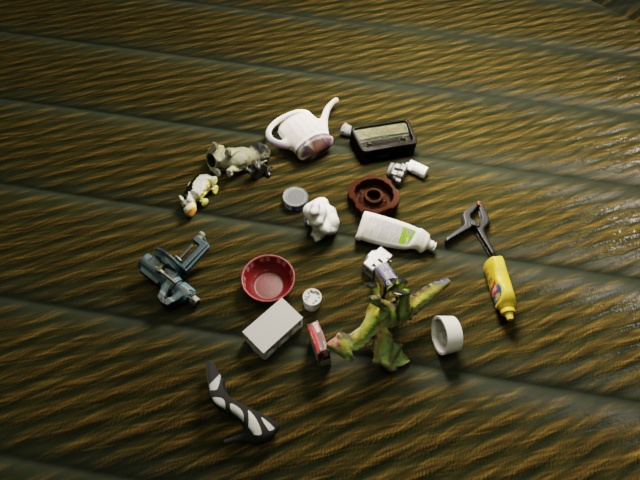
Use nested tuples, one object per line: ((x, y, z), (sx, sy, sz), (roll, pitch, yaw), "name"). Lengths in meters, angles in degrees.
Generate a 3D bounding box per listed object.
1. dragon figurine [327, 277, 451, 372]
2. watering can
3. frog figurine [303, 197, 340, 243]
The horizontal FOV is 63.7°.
((0.207, 0.238, 1.421), (0.411, 0.241, 0.123), (-3, 9, -27), "dragon figurine")
((-0.028, -0.415, 1.910), (0.350, 0.101, 0.228), (-28, 62, -19), "watering can")
((0.005, -0.083, 1.643), (0.123, 0.156, 0.141), (3, 55, -3), "frog figurine")
